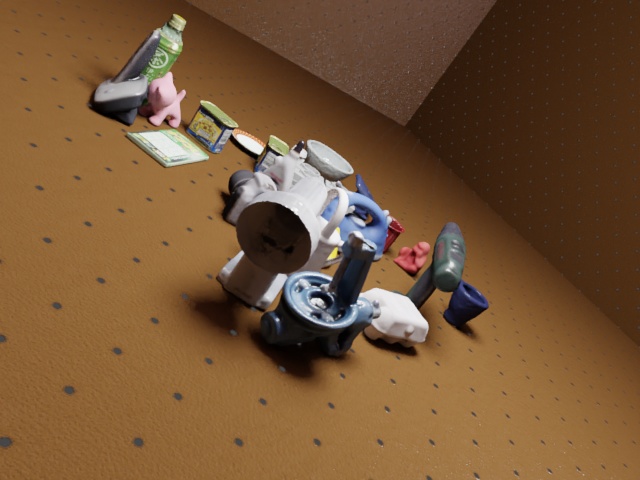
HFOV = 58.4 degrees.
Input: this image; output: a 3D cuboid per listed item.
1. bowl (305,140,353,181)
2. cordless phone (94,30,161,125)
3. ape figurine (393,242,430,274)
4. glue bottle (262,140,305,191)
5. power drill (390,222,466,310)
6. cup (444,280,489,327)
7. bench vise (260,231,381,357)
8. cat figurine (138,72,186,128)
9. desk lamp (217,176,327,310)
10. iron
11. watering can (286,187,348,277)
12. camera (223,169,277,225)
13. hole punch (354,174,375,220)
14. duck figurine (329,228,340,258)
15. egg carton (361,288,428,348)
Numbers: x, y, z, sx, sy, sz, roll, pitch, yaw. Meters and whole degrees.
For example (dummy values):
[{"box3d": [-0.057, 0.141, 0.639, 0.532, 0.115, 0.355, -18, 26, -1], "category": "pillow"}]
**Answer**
[{"box3d": [0.014, -0.224, 1.723, 0.168, 0.074, 0.167, 31, 21, -13], "category": "bowl"}, {"box3d": [-0.390, -0.349, 1.192, 0.094, 0.185, 0.147, 24, 24, -29], "category": "cordless phone"}, {"box3d": [0.251, 0.042, 1.501, 0.076, 0.092, 0.077, 24, 23, -29], "category": "ape figurine"}, {"box3d": [-0.085, -0.148, 1.260, 0.078, 0.173, 0.037, 37, 20, 2], "category": "glue bottle"}, {"box3d": [0.240, 0.075, 1.246, 0.076, 0.208, 0.229, 33, 21, -7], "category": "power drill"}, {"box3d": [0.339, 0.155, 1.394, 0.092, 0.095, 0.117, 19, 27, -39], "category": "cup"}, {"box3d": [0.029, 0.076, 0.891, 0.121, 0.219, 0.208, 45, 22, 22], "category": "bench vise"}, {"box3d": [-0.349, -0.320, 1.292, 0.067, 0.117, 0.128, 40, 21, 11], "category": "cat figurine"}, {"box3d": [-0.071, 0.001, 0.904, 0.118, 0.213, 0.203, 36, 20, -2], "category": "desk lamp"}, {"box3d": [0.089, -0.044, 1.358, 0.259, 0.141, 0.118, 21, 25, -36], "category": "iron"}, {"box3d": [-0.018, -0.015, 1.049, 0.174, 0.194, 0.100, 15, 29, -45], "category": "watering can"}, {"box3d": [-0.125, -0.088, 1.172, 0.144, 0.100, 0.136, 21, 26, -36], "category": "camera"}, {"box3d": [0.122, -0.127, 1.662, 0.101, 0.091, 0.108, 32, 21, -11], "category": "hole punch"}, {"box3d": [0.011, 0.004, 1.209, 0.077, 0.086, 0.105, 46, 22, 24], "category": "duck figurine"}, {"box3d": [0.140, 0.154, 1.114, 0.151, 0.069, 0.107, 19, 27, -39], "category": "egg carton"}]
